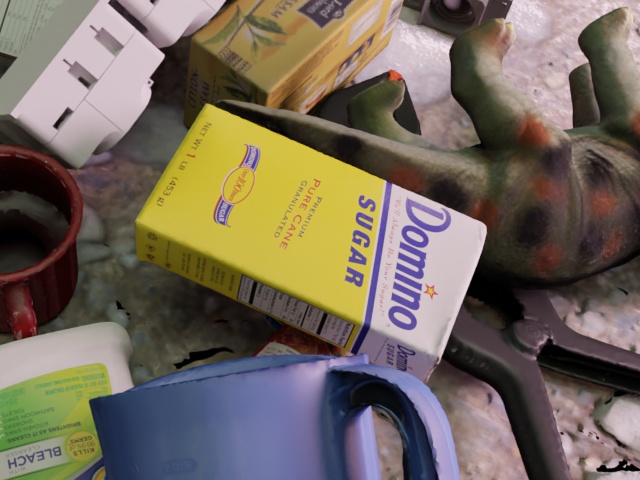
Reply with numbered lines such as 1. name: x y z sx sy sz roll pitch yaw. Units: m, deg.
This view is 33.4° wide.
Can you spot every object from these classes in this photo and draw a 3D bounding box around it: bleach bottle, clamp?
1. bleach bottle: -0.119 0.173 0.559 0.102 0.068 0.251 -13 64 -18
2. clamp: 0.138 0.068 0.674 0.164 0.036 0.210 -20 57 -34
3. clamp: 0.029 -0.048 0.730 0.120 0.039 0.171 33 59 9

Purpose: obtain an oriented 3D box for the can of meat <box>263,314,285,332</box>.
1. can of meat: 0.015 0.038 0.649 0.102 0.084 0.057 36 60 12

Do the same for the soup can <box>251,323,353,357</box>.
1. soup can: -0.026 0.100 0.614 0.068 0.068 0.102 40 62 14

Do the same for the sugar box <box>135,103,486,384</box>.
1. sugar box: -0.004 0.000 0.590 0.176 0.048 0.093 22 59 5

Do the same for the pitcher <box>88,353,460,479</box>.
1. pitcher: -0.015 0.173 0.483 0.144 0.149 0.243 -8 82 -15

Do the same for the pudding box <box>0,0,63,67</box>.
1. pudding box: -0.219 -0.169 0.743 0.113 0.039 0.090 17 86 3

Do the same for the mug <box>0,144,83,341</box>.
1. mug: -0.183 0.013 0.631 0.093 0.081 0.117 -14 62 -18
